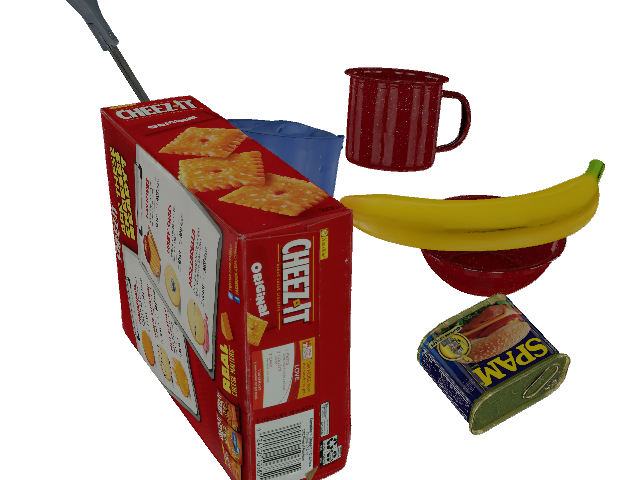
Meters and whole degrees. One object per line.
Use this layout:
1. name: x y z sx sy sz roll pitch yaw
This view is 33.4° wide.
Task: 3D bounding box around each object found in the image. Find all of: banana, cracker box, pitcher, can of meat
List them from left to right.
1. cracker box: -0.059 0.023 0.631 0.072 0.164 0.214 -13 29 -25
2. pitcher: -0.063 -0.004 1.115 0.149 0.243 0.145 7 12 2
3. banana: 0.113 -0.018 0.754 0.197 0.037 0.069 -7 27 -2
4. can of meat: 0.145 0.102 0.908 0.102 0.057 0.084 -25 53 -20

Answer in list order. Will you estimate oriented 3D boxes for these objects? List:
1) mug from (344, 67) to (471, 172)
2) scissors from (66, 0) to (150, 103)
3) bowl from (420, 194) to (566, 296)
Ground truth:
1. mug: 0.077 -0.108 0.958 0.117 0.081 0.093 2 15 -7
2. scissors: -0.191 -0.190 0.936 0.016 0.201 0.096 -28 28 12
3. bowl: 0.174 0.012 1.124 0.162 0.055 0.162 0 31 0
